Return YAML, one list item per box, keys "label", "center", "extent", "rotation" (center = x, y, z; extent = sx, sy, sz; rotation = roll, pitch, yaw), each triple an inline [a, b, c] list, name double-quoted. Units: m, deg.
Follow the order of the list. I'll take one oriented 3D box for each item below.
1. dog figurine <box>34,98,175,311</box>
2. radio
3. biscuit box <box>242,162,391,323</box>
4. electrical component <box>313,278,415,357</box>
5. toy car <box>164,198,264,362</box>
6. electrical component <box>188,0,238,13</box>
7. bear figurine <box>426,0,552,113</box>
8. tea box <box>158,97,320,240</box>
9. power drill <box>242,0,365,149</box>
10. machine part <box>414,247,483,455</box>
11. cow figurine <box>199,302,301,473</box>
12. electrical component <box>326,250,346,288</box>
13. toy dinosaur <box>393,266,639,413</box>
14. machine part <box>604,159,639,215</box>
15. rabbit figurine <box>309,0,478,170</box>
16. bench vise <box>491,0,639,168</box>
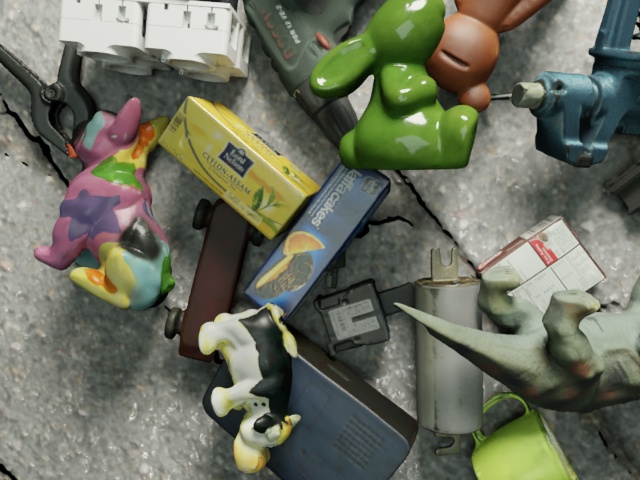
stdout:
- label: "dog figurine"
  center: [-0.225, -0.049, 0.630]
  extent: [0.192, 0.108, 0.219]
  rotation: [27, 93, 14]
- label: "radio"
  center: [-0.016, 0.202, 0.621]
  extent: [0.230, 0.073, 0.131]
  rotation: [34, 97, 17]
- label: "biscuit box"
  center: [-0.001, -0.002, 0.613]
  extent: [0.063, 0.059, 0.202]
  rotation: [37, 92, 6]
- label: "electrical component"
  center: [0.059, 0.086, 0.642]
  extent: [0.119, 0.048, 0.074]
  rotation: [-14, 93, 8]
- label: "toy car"
  center: [-0.126, 0.046, 0.655]
  extent: [0.089, 0.053, 0.202]
  rotation: [14, 91, -6]
- label: "electrical component"
  center: [-0.163, -0.286, 0.607]
  extent: [0.134, 0.115, 0.058]
  rotation: [9, 97, 7]
- label: "bear figurine"
  center: [0.185, -0.247, 0.587]
  extent: [0.120, 0.132, 0.195]
  rotation: [30, 116, 12]
- label: "tea box"
  center: [-0.087, -0.084, 0.617]
  extent: [0.169, 0.098, 0.068]
  rotation: [39, 105, 1]
- label: "power drill"
  center: [0.034, -0.246, 0.614]
  extent: [0.207, 0.086, 0.232]
  rotation: [-40, 86, 14]
- label: "machine part"
  center: [0.150, 0.129, 0.620]
  extent: [0.079, 0.079, 0.243]
  rotation: [-2, 93, 6]
- label: "cow figurine"
  center: [-0.060, 0.154, 0.564]
  extent: [0.098, 0.068, 0.167]
  rotation: [-15, 87, 14]
- label: "electrical component"
  center: [0.000, 0.012, 0.655]
  extent: [0.063, 0.021, 0.094]
  rotation: [4, 94, 6]
- label: "toy dinosaur"
  center: [0.283, 0.122, 0.565]
  extent: [0.405, 0.131, 0.192]
  rotation: [-4, 106, 5]
- label: "machine part"
  center: [0.396, -0.042, 0.593]
  extent: [0.139, 0.039, 0.084]
  rotation: [37, 128, -4]
- label: "rabbit figurine"
  center: [0.077, -0.158, 0.542]
  extent: [0.159, 0.121, 0.170]
  rotation: [2, 101, 13]
- label: "bench vise"
  center: [0.309, -0.199, 0.552]
  extent: [0.224, 0.129, 0.240]
  rotation: [5, 112, -2]
